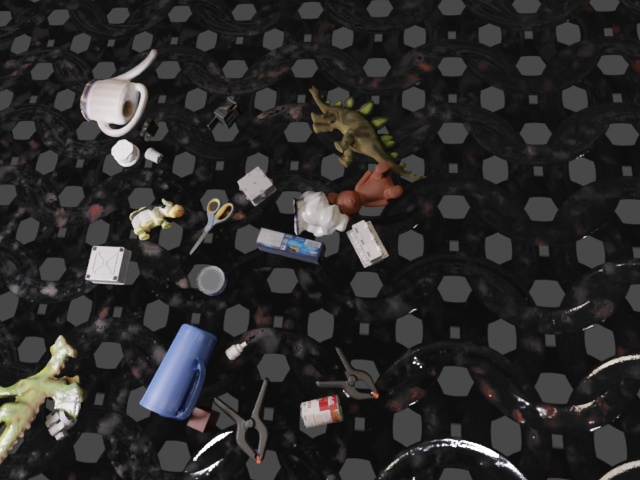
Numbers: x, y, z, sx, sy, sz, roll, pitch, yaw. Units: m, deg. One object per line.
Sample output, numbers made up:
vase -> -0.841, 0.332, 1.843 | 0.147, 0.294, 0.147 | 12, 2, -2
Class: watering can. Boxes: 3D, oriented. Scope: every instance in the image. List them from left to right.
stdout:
watering can -> -0.695, -0.517, 1.788 | 0.224, 0.353, 0.102 | 8, -18, 10

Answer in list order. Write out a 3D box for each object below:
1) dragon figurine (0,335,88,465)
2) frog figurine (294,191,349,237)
dragon figurine -> -0.767, 0.457, 1.409 | 0.243, 0.420, 0.119 | -11, -39, 1
frog figurine -> 0.005, -0.077, 1.531 | 0.159, 0.137, 0.123 | 0, 2, 2
